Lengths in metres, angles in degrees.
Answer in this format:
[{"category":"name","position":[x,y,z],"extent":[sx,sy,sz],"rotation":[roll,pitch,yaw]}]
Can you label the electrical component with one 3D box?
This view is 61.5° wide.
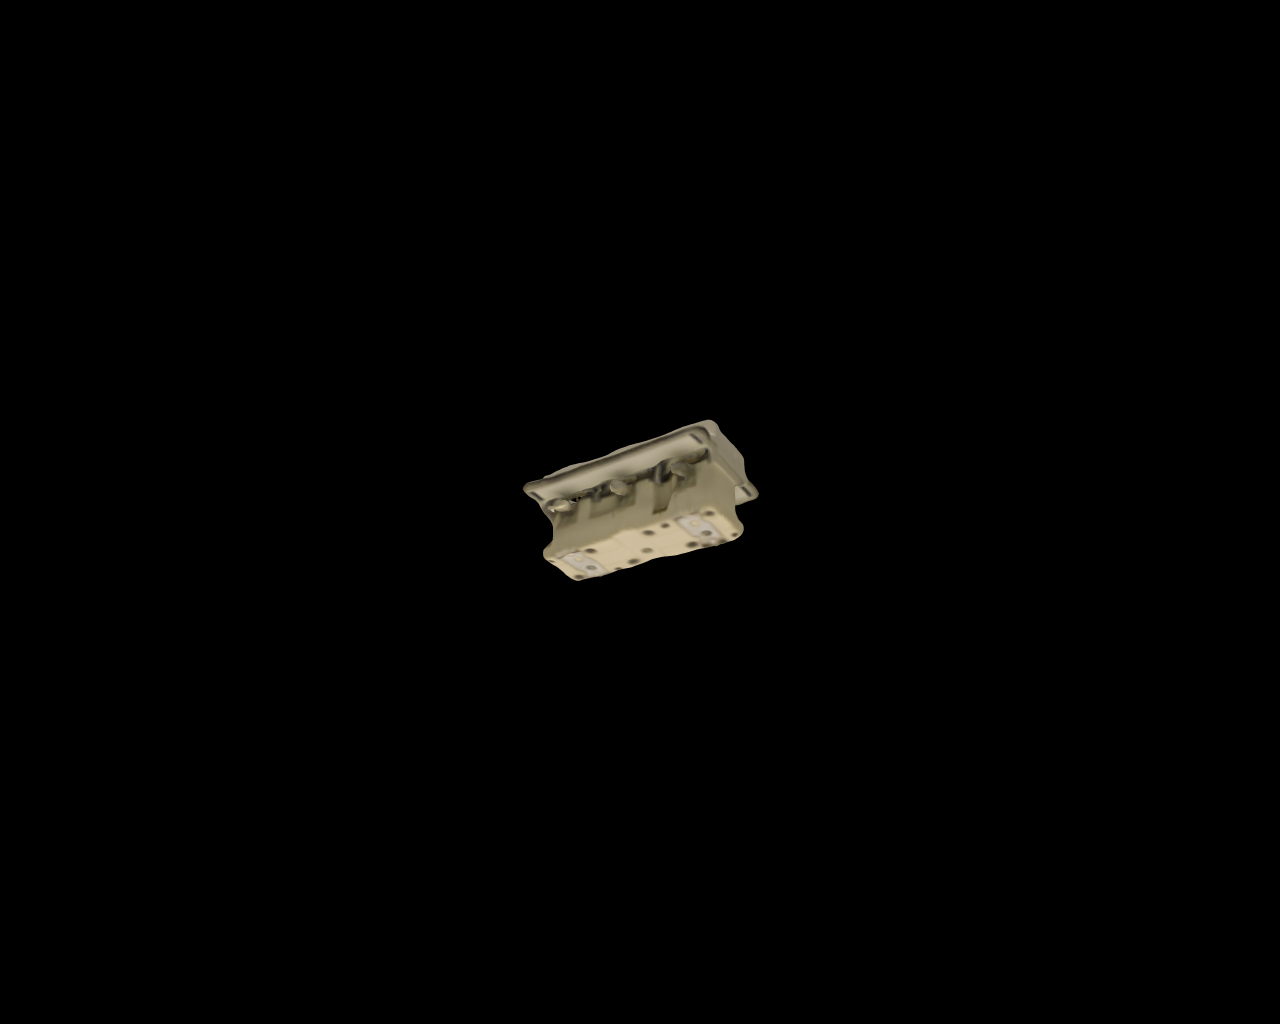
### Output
[{"category":"electrical component","position":[0.001,-0.003,0.650],"extent":[0.121,0.063,0.078],"rotation":[-17,-36,24]}]
